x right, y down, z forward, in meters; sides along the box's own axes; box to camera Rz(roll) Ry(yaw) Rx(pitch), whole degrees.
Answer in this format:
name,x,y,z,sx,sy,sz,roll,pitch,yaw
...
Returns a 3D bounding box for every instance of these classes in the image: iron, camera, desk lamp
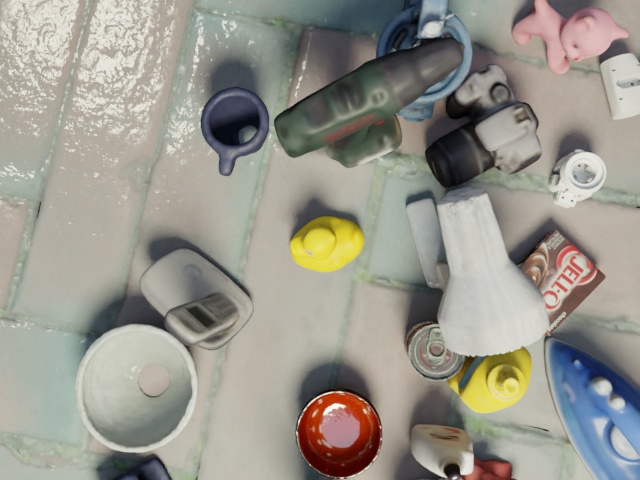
name,x,y,z,sx,sy,sz,roll,pitch,yaw
iron,0.371,0.233,0.693,0.118,0.141,0.258,-35,83,1
camera,0.205,-0.142,0.760,0.137,0.101,0.143,-28,83,2
desk lamp,0.177,0.027,0.690,0.118,0.213,0.203,-17,84,3

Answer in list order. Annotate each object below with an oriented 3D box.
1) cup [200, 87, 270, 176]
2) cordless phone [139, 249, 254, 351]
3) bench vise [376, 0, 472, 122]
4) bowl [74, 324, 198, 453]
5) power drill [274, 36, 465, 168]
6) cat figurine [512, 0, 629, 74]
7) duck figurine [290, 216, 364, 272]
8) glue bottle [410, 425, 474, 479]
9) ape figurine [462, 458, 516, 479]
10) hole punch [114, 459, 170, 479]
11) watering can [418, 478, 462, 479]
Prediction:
name,x,y,z,sx,sy,sz,roll,pitch,yaw
cup,-0.110,-0.139,0.788,0.091,0.095,0.118,10,86,6
cordless phone,-0.171,0.076,0.727,0.147,0.185,0.094,37,89,7
bench vise,0.124,-0.274,0.719,0.121,0.220,0.207,-11,84,4
bowl,-0.237,0.195,0.777,0.167,0.075,0.167,0,85,5
power drill,0.060,-0.161,0.719,0.229,0.208,0.075,-24,83,2
cat figurine,0.330,-0.280,0.755,0.127,0.118,0.067,40,89,7
duck figurine,0.007,0.003,0.770,0.104,0.086,0.077,-12,84,4
glue bottle,0.152,0.261,0.691,0.078,0.173,0.037,1,85,5
ape figurine,0.214,0.314,0.722,0.078,0.092,0.076,44,90,7
hole punch,-0.247,0.364,0.755,0.101,0.091,0.108,-30,83,1
watering can,0.134,0.369,0.672,0.101,0.194,0.173,-1,85,5
